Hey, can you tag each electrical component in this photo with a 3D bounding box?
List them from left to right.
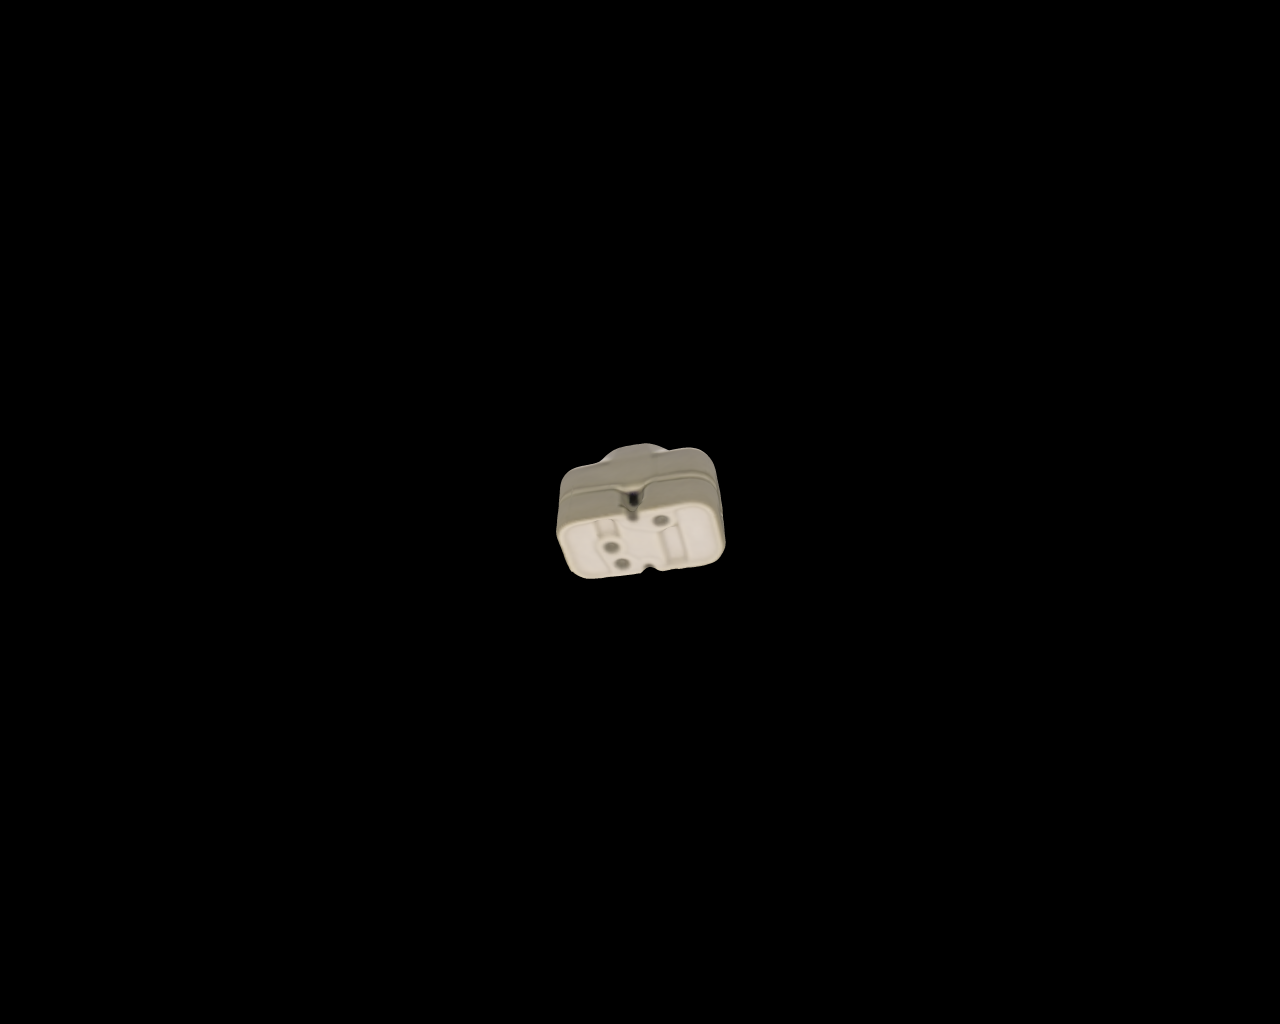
[{"bbox_3d":[0.001,-0.003,0.650,0.095,0.053,0.059,-9,44,9],"label":"electrical component"}]
